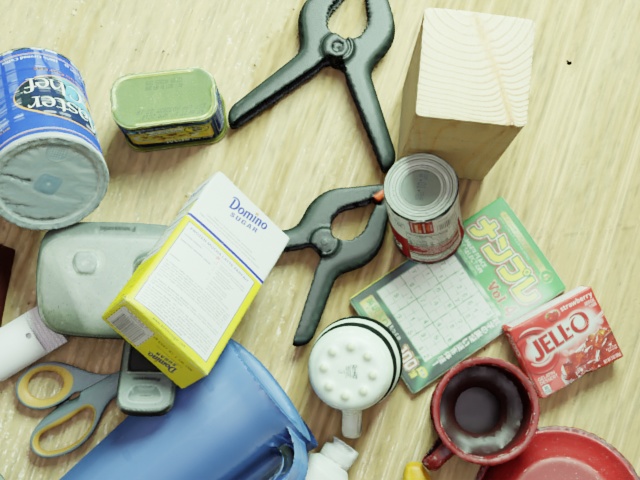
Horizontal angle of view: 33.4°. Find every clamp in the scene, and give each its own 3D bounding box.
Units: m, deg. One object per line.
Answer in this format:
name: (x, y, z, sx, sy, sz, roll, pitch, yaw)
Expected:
clamp: (0.006, -0.178, 1.028, 0.164, 0.036, 0.210, 10, 80, 1)
clamp: (-0.007, 0.001, 1.003, 0.120, 0.039, 0.171, 42, 81, 1)

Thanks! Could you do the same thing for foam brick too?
foam brick: (-0.321, 0.040, 0.989, 0.051, 0.053, 0.078, 8, 81, 1)

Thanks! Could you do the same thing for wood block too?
wood block: (0.121, -0.120, 0.935, 0.090, 0.206, 0.091, 7, 81, 0)

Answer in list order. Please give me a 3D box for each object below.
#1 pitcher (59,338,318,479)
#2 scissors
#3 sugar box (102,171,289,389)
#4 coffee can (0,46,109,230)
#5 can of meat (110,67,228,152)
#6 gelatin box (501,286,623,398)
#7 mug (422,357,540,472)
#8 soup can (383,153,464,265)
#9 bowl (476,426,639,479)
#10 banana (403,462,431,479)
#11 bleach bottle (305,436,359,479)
pitcher: (-0.127, 0.206, 0.923, 0.243, 0.149, 0.145, -40, 87, -2)
scissors: (-0.198, 0.119, 0.997, 0.201, 0.016, 0.096, -42, 84, -6)
sugar box: (-0.101, 0.030, 0.905, 0.093, 0.048, 0.176, 45, 41, -14)
coffee can: (-0.250, -0.092, 0.952, 0.103, 0.103, 0.140, -21, 46, -3)
can of meat: (-0.141, -0.122, 0.997, 0.102, 0.084, 0.057, -7, 83, -1)
gelatin box: (0.224, 0.094, 0.987, 0.089, 0.030, 0.073, -26, 93, -4)
mug: (0.135, 0.162, 0.957, 0.093, 0.081, 0.117, 41, 84, 5)
soup can: (0.095, -0.027, 0.967, 0.068, 0.102, 0.068, -4, 67, 9)
bowl: (0.212, 0.241, 0.942, 0.162, 0.055, 0.162, -3, 71, 9)
banana: (0.127, 0.292, 0.954, 0.070, 0.037, 0.198, -45, 76, 20)
bleach bottle: (-0.040, 0.292, 0.950, 0.102, 0.068, 0.250, 35, 81, 4)
